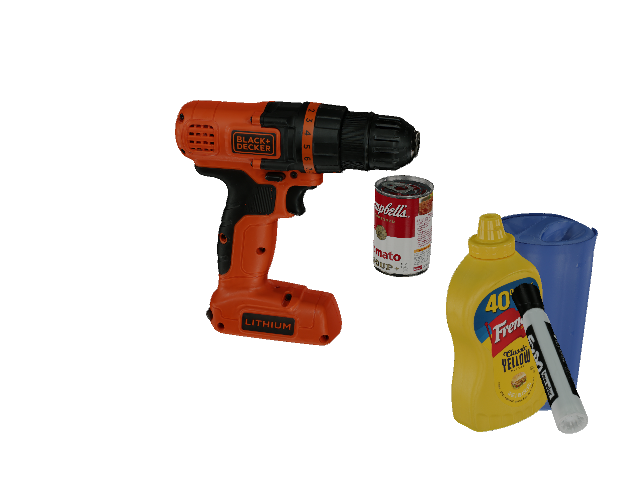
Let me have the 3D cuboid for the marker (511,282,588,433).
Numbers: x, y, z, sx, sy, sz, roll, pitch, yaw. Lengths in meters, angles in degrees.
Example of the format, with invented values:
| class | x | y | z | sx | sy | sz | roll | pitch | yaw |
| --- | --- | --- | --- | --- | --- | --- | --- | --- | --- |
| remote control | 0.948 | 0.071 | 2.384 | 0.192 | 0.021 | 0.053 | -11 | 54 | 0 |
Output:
| class | x | y | z | sx | sy | sz | roll | pitch | yaw |
| --- | --- | --- | --- | --- | --- | --- | --- | --- | --- |
| marker | 0.143 | 0.070 | 0.675 | 0.020 | 0.020 | 0.121 | 0 | 39 | -7 |

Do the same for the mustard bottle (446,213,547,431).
| class | x | y | z | sx | sy | sz | roll | pitch | yaw |
| --- | --- | --- | --- | --- | --- | --- | --- | --- | --- |
| mustard bottle | 0.157 | 0.069 | 0.956 | 0.096 | 0.191 | 0.058 | -17 | 20 | -28 |

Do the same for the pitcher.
| class | x | y | z | sx | sy | sz | roll | pitch | yaw |
| --- | --- | --- | --- | --- | --- | --- | --- | --- | --- |
| pitcher | 0.274 | 0.094 | 1.383 | 0.149 | 0.243 | 0.144 | 5 | 19 | 16 |

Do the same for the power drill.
| class | x | y | z | sx | sy | sz | roll | pitch | yaw |
| --- | --- | --- | --- | --- | --- | --- | --- | --- | --- |
| power drill | -0.019 | -0.015 | 0.821 | 0.184 | 0.188 | 0.057 | 6 | 21 | 13 |

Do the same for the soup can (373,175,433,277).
| class | x | y | z | sx | sy | sz | roll | pitch | yaw |
| --- | --- | --- | --- | --- | --- | --- | --- | --- | --- |
| soup can | 0.095 | -0.017 | 1.240 | 0.068 | 0.102 | 0.068 | 0 | 24 | 0 |
